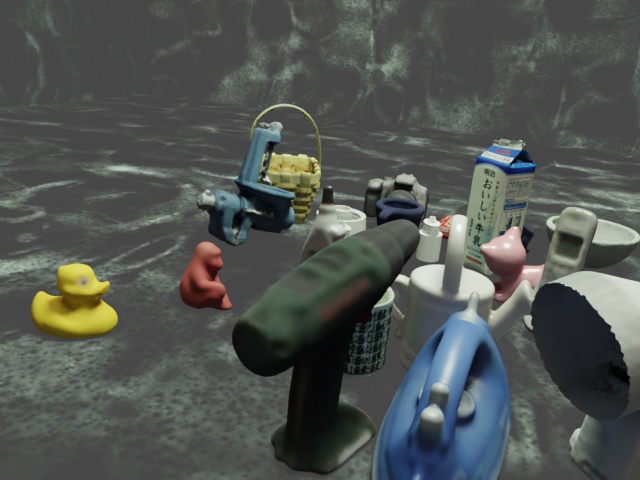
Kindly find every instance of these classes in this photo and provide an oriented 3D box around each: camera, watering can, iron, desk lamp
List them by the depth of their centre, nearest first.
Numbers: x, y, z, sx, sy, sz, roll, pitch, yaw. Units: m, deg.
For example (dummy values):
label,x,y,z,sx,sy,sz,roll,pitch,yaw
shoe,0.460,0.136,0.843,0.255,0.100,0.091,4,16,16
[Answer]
label,x,y,z,sx,sy,sz,roll,pitch,yaw
iron,0.111,0.150,0.509,0.118,0.141,0.259,12,20,19
desk lamp,0.290,0.124,0.516,0.204,0.213,0.117,-2,20,-18
watering can,0.163,0.065,0.683,0.173,0.194,0.101,3,19,-5
camera,0.164,-0.091,1.270,0.143,0.101,0.137,10,20,14

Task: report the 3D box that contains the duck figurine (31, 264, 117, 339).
label,x,y,z,sx,sy,sz,roll,pitch,yaw
duck figurine,-0.311,0.071,0.721,0.104,0.086,0.077,6,19,3

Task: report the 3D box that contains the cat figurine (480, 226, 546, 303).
label,x,y,z,sx,sy,sz,roll,pitch,yaw
cat figurine,0.313,0.039,0.906,0.127,0.118,0.067,8,20,11

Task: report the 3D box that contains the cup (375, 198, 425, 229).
label,x,y,z,sx,sy,sz,roll,pitch,yaw
cup,0.140,-0.021,1.074,0.091,0.095,0.118,16,22,30

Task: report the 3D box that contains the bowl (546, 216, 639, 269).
label,x,y,z,sx,sy,sz,roll,pitch,yaw
bowl,0.516,0.010,1.101,0.167,0.075,0.167,4,19,-1

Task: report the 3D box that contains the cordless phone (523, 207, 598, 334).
label,x,y,z,sx,sy,sz,roll,pitch,yaw
cordless phone,0.362,0.058,0.764,0.147,0.185,0.094,20,25,37

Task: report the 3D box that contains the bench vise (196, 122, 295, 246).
label,x,y,z,sx,sy,sz,roll,pitch,yaw
bench vise,-0.123,-0.105,1.063,0.121,0.220,0.208,14,22,26

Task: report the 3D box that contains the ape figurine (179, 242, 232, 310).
label,x,y,z,sx,sy,sz,roll,pitch,yaw
ape figurine,-0.160,0.048,0.812,0.076,0.092,0.078,5,19,0

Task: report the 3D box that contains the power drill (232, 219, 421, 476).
label,x,y,z,sx,sy,sz,roll,pitch,yaw
power drill,0.015,0.097,0.535,0.075,0.208,0.230,18,24,34

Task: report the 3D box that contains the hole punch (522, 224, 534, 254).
label,x,y,z,sx,sy,sz,roll,pitch,yaw
hole punch,0.356,-0.020,1.127,0.101,0.091,0.108,-15,27,-43

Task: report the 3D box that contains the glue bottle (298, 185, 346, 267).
label,x,y,z,sx,sy,sz,roll,pitch,yaw
glue bottle,0.008,0.003,0.856,0.078,0.173,0.037,15,22,27
